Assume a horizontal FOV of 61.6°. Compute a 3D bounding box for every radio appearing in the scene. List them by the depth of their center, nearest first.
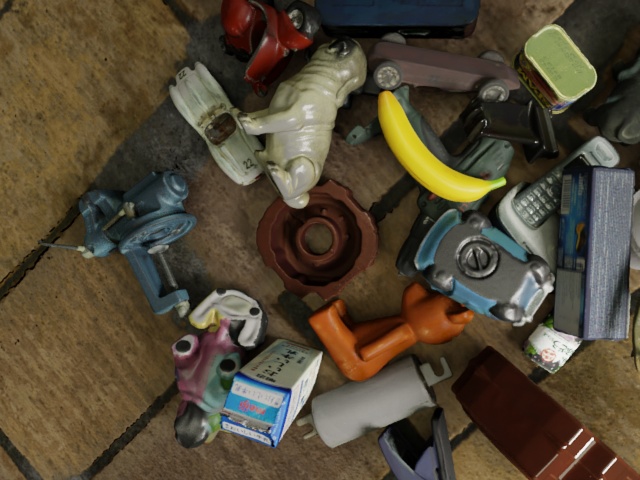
[{"bbox_3d":[0.107,-0.347,0.731,0.230,0.073,0.131,5,96,13],"label":"radio"}]

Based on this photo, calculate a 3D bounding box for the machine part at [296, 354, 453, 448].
[{"bbox_3d":[0.076,0.233,0.775,0.243,0.079,0.079,-26,88,11],"label":"machine part"}]

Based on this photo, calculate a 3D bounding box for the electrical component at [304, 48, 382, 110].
[{"bbox_3d":[0.033,-0.227,0.766,0.119,0.048,0.074,9,96,11],"label":"electrical component"}]

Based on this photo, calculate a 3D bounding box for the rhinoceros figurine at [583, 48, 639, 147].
[{"bbox_3d":[0.405,-0.207,0.657,0.073,0.112,0.190,33,101,11],"label":"rhinoceros figurine"}]

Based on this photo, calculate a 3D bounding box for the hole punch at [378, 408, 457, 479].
[{"bbox_3d":[0.139,0.303,0.743,0.092,0.142,0.116,-14,77,11],"label":"hole punch"}]

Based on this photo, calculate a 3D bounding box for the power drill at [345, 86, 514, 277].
[{"bbox_3d":[0.131,-0.091,0.740,0.232,0.086,0.207,-45,81,10],"label":"power drill"}]

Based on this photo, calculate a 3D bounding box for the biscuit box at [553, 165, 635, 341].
[{"bbox_3d":[0.326,0.014,0.641,0.063,0.059,0.202,3,92,-13],"label":"biscuit box"}]

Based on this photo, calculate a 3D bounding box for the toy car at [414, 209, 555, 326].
[{"bbox_3d":[0.208,0.038,0.686,0.162,0.103,0.109,32,89,17],"label":"toy car"}]

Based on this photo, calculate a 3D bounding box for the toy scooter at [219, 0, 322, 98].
[{"bbox_3d":[-0.086,-0.279,0.756,0.184,0.075,0.135,36,109,34],"label":"toy scooter"}]

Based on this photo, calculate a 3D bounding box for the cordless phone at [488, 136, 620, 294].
[{"bbox_3d":[0.327,-0.034,0.703,0.184,0.088,0.146,-39,86,7],"label":"cordless phone"}]

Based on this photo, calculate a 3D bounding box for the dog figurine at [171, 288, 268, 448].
[{"bbox_3d":[-0.157,0.204,0.815,0.109,0.191,0.219,19,132,7],"label":"dog figurine"}]

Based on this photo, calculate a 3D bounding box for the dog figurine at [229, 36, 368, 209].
[{"bbox_3d":[0.000,-0.154,0.714,0.190,0.121,0.172,-30,125,-5],"label":"dog figurine"}]

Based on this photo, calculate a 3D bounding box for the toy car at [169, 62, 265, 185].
[{"bbox_3d":[-0.151,-0.174,0.804,0.073,0.056,0.201,-37,87,12],"label":"toy car"}]

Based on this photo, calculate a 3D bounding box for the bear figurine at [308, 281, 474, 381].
[{"bbox_3d":[0.101,0.107,0.741,0.196,0.120,0.132,-33,84,10],"label":"bear figurine"}]

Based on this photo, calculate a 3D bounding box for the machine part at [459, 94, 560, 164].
[{"bbox_3d":[0.244,-0.143,0.681,0.139,0.039,0.084,6,77,-21],"label":"machine part"}]

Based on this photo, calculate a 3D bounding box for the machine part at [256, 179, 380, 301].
[{"bbox_3d":[-0.002,-0.002,0.786,0.180,0.056,0.179,1,94,13],"label":"machine part"}]

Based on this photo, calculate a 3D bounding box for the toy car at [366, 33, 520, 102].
[{"bbox_3d":[0.161,-0.222,0.712,0.202,0.089,0.053,10,135,-1],"label":"toy car"}]

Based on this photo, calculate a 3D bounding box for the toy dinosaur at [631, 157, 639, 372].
[{"bbox_3d":[0.484,-0.054,0.621,0.471,0.105,0.198,-40,91,-7],"label":"toy dinosaur"}]

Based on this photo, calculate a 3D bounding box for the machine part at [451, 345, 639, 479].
[{"bbox_3d":[0.270,0.237,0.654,0.087,0.202,0.200,-48,129,4],"label":"machine part"}]

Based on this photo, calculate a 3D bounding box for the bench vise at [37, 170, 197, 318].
[{"bbox_3d":[-0.269,0.016,0.811,0.224,0.129,0.240,-29,81,11],"label":"bench vise"}]
